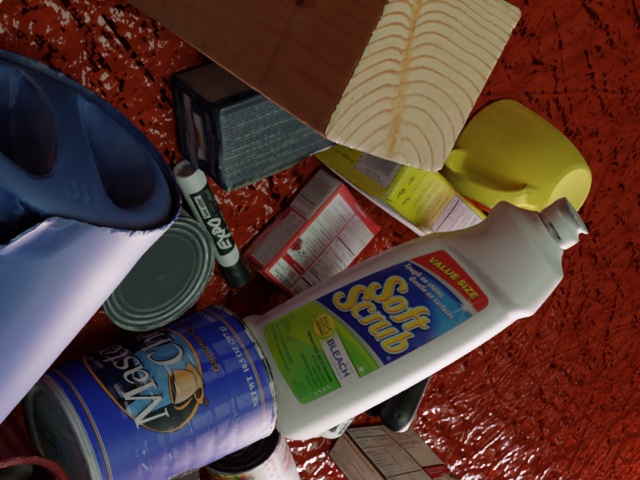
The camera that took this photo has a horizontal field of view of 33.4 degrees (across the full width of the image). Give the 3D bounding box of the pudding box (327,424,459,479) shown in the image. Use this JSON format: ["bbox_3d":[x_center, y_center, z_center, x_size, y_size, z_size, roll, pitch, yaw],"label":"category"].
[{"bbox_3d":[0.074,0.216,0.970,0.089,0.114,0.039,2,122,-44],"label":"pudding box"}]

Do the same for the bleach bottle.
[{"bbox_3d":[0.065,0.041,0.742,0.251,0.102,0.068,-33,160,18],"label":"bleach bottle"}]

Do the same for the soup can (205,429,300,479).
[{"bbox_3d":[-0.054,0.186,0.861,0.068,0.069,0.102,-35,138,-19],"label":"soup can"}]

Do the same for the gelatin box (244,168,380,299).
[{"bbox_3d":[-0.005,0.001,0.798,0.089,0.030,0.073,-48,142,-4],"label":"gelatin box"}]

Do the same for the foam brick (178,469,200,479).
[{"bbox_3d":[-0.124,0.182,0.794,0.052,0.051,0.078,-20,119,-32],"label":"foam brick"}]

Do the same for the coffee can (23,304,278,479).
[{"bbox_3d":[-0.114,0.115,0.723,0.140,0.103,0.103,-21,131,-32],"label":"coffee can"}]

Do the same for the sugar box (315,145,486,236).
[{"bbox_3d":[0.072,-0.032,0.796,0.048,0.093,0.176,-55,141,4],"label":"sugar box"}]

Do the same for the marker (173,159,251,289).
[{"bbox_3d":[-0.073,-0.007,0.736,0.020,0.020,0.121,-38,139,-16],"label":"marker"}]

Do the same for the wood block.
[{"bbox_3d":[-0.013,-0.126,0.556,0.090,0.206,0.091,11,111,-47],"label":"wood block"}]

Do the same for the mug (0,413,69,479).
[{"bbox_3d":[-0.211,0.155,0.680,0.093,0.082,0.117,-51,140,-1],"label":"mug"}]

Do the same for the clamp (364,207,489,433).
[{"bbox_3d":[0.095,0.070,0.908,0.210,0.036,0.165,-60,-178,-13],"label":"clamp"}]

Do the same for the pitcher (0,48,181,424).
[{"bbox_3d":[-0.188,0.027,0.556,0.243,0.145,0.149,-50,150,22],"label":"pitcher"}]

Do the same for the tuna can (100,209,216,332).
[{"bbox_3d":[-0.113,0.015,0.703,0.086,0.034,0.086,-24,133,-29],"label":"tuna can"}]
